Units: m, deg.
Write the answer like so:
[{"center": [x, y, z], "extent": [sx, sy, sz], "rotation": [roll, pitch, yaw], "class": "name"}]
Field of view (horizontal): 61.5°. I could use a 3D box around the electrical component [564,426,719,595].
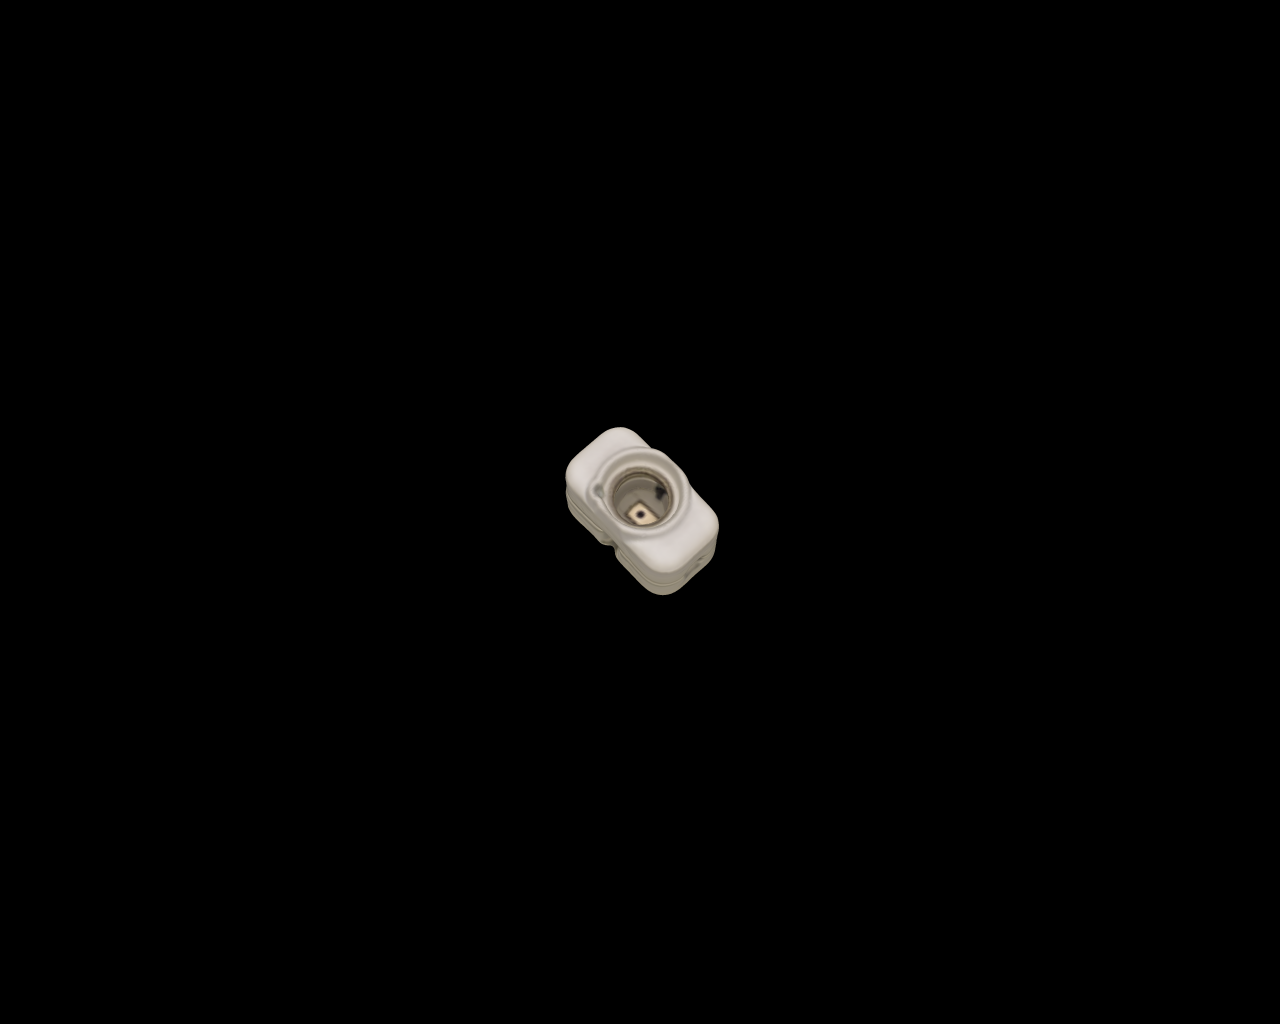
[{"center": [0.001, -0.003, 0.650], "extent": [0.054, 0.095, 0.059], "rotation": [-41, -15, -14], "class": "electrical component"}]
